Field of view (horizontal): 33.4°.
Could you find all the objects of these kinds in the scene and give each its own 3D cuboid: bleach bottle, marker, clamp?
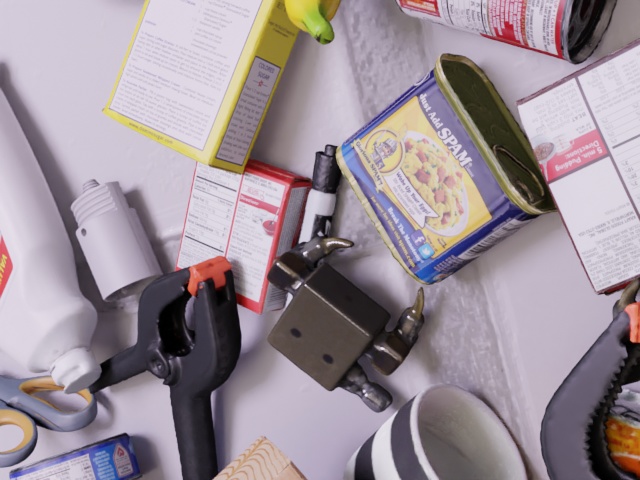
[{"bbox_3d":[-0.219,-0.008,0.748,0.103,0.067,0.251,-45,69,29],"label":"bleach bottle"},{"bbox_3d":[-0.004,0.001,0.657,0.020,0.020,0.121,19,104,28],"label":"marker"},{"bbox_3d":[0.139,0.132,0.509,0.165,0.036,0.210,-1,95,34],"label":"clamp"},{"bbox_3d":[-0.087,0.086,0.691,0.120,0.039,0.172,43,132,12],"label":"clamp"}]

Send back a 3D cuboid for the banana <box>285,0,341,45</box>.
[{"bbox_3d":[0.027,-0.186,0.582,0.070,0.037,0.197,14,74,43],"label":"banana"}]

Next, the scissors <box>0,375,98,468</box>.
[{"bbox_3d":[-0.254,0.118,0.783,0.202,0.096,0.016,7,124,27],"label":"scissors"}]

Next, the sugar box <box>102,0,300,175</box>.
[{"bbox_3d":[-0.058,-0.138,0.647,0.093,0.048,0.176,26,95,27],"label":"sugar box"}]

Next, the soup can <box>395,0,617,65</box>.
[{"bbox_3d":[0.097,-0.137,0.555,0.102,0.068,0.068,22,106,27],"label":"soup can"}]

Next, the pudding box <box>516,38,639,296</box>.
[{"bbox_3d":[0.162,-0.039,0.543,0.090,0.039,0.113,-26,84,29],"label":"pudding box"}]

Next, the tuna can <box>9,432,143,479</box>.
[{"bbox_3d":[-0.168,0.161,0.731,0.086,0.086,0.034,-22,82,30],"label":"tuna can"}]

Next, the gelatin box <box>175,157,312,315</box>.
[{"bbox_3d":[-0.049,-0.007,0.677,0.073,0.030,0.089,21,106,29],"label":"gelatin box"}]

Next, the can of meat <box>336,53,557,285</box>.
[{"bbox_3d":[0.069,-0.037,0.589,0.084,0.057,0.102,-37,75,30],"label":"can of meat"}]

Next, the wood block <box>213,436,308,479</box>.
[{"bbox_3d":[0.009,0.216,0.567,0.090,0.090,0.206,-41,97,-10],"label":"wood block"}]
